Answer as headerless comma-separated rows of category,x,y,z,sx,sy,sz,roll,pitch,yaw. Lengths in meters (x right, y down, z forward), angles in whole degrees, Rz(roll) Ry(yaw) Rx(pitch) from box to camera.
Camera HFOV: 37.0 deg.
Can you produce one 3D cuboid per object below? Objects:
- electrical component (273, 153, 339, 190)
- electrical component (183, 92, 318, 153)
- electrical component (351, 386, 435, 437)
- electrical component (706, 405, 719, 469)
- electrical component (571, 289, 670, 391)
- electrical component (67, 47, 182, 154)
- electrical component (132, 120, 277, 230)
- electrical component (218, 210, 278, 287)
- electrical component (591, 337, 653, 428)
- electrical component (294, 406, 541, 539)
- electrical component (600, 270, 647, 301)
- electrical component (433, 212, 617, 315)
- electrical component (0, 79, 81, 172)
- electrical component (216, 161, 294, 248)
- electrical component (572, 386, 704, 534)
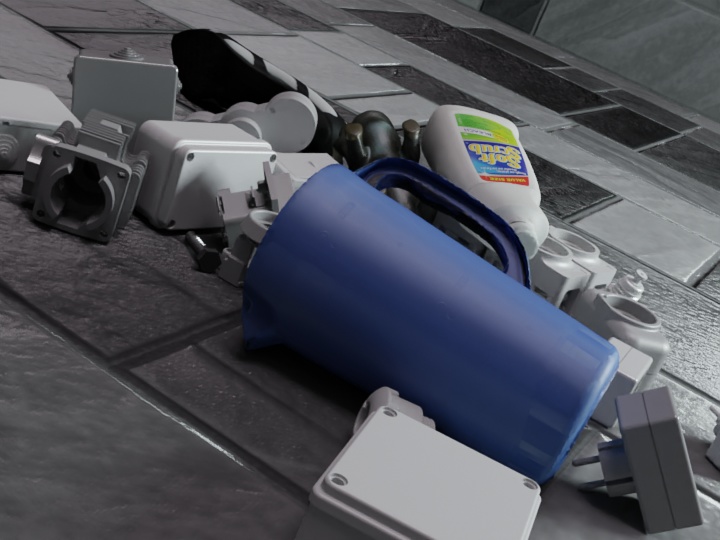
electrical component,-0.057,-0.073,0.984,0.096,0.061,0.062,4,28,-38
electrical component,-0.109,-0.124,0.999,0.138,0.052,0.073,-12,19,5
electrical component,0.028,0.104,0.671,0.062,0.048,0.048,25,20,-11
electrical component,0.313,0.133,0.868,0.066,0.047,0.076,11,24,-27
electrical component,0.225,0.059,0.944,0.054,0.059,0.095,13,23,-22
electrical component,-0.211,-0.148,0.961,0.100,0.099,0.048,4,22,-13
electrical component,-0.133,-0.079,0.903,0.057,0.078,0.113,33,24,33
electrical component,-0.075,-0.013,0.832,0.066,0.055,0.048,29,22,18
electrical component,0.187,0.081,0.872,0.077,0.047,0.066,29,22,18
electrical component,0.032,0.136,0.580,0.109,0.056,0.109,26,22,10
electrical component,0.240,0.032,1.008,0.040,0.078,0.040,25,32,-17
electrical component,0.149,-0.024,1.067,0.186,0.060,0.105,36,25,31
electrical component,-0.290,-0.119,0.886,0.100,0.048,0.100,2,29,-41
electrical component,-0.083,-0.044,0.876,0.064,0.081,0.042,-11,53,-8
electrical component,0.183,0.132,0.726,0.076,0.083,0.047,-14,17,13
